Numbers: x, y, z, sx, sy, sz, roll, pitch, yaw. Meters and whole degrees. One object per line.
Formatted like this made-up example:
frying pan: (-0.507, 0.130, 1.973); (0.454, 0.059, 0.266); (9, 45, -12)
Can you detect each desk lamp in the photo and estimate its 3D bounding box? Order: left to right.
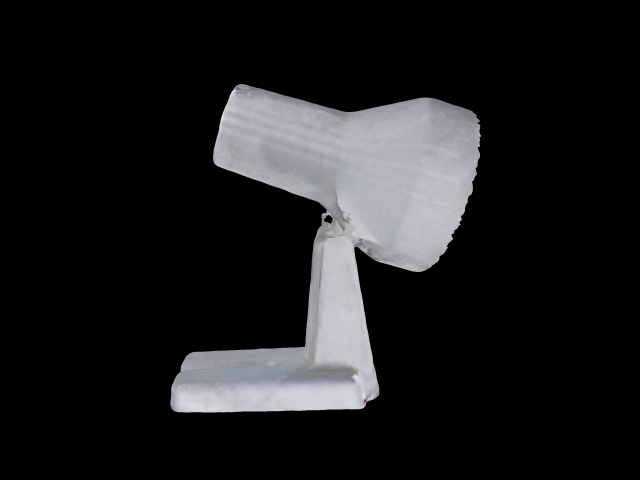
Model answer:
desk lamp: (0.004, 0.001, 0.400); (0.203, 0.213, 0.118); (0, 0, -9)
